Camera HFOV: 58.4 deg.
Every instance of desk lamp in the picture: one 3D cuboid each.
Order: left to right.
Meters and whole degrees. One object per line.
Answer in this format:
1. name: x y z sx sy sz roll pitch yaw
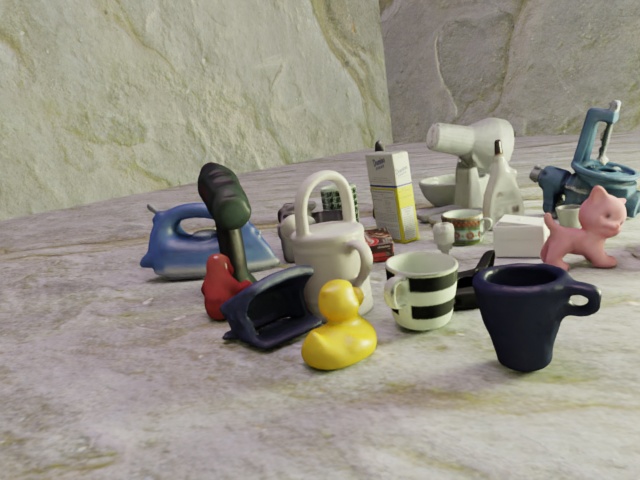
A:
1. desk lamp: 0.311 -0.152 1.235 0.203 0.214 0.117 -11 13 -16

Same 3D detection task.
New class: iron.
1. iron: -0.207 -0.009 1.074 0.258 0.141 0.119 -5 13 12

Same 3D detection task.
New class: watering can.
1. watering can: 0.005 0.003 0.774 0.172 0.194 0.101 1 15 33

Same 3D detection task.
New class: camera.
1. camera: -0.012 -0.026 1.127 0.137 0.101 0.143 -8 13 0

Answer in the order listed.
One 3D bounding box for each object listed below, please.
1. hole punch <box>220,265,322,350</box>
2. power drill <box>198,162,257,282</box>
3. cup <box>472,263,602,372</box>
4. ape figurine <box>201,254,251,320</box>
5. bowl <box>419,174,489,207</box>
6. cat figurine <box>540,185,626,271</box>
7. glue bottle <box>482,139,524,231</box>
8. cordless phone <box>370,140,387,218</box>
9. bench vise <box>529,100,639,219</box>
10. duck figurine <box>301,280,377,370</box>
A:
1. hole punch: -0.067 0.078 0.724 0.109 0.091 0.100 -18 17 -39
2. power drill: -0.152 -0.018 0.928 0.076 0.208 0.229 -12 13 -16
3. cup: 0.209 0.078 0.550 0.117 0.095 0.092 3 17 40
4. ape figurine: -0.140 0.064 0.827 0.077 0.092 0.076 -1 15 28
5. bowl: 0.322 -0.113 1.372 0.167 0.075 0.167 -7 13 2
6. cat figurine: 0.386 -0.021 0.831 0.127 0.118 0.067 -6 13 6
7. glue bottle: 0.351 -0.108 1.108 0.078 0.173 0.037 -9 13 -4
8. cordless phone: 0.165 -0.154 1.395 0.094 0.185 0.147 -7 13 5
9. bench vise: 0.501 -0.149 1.092 0.206 0.220 0.122 -1 14 27
10. duck figurine: 0.018 0.088 0.638 0.077 0.086 0.105 3 16 38
